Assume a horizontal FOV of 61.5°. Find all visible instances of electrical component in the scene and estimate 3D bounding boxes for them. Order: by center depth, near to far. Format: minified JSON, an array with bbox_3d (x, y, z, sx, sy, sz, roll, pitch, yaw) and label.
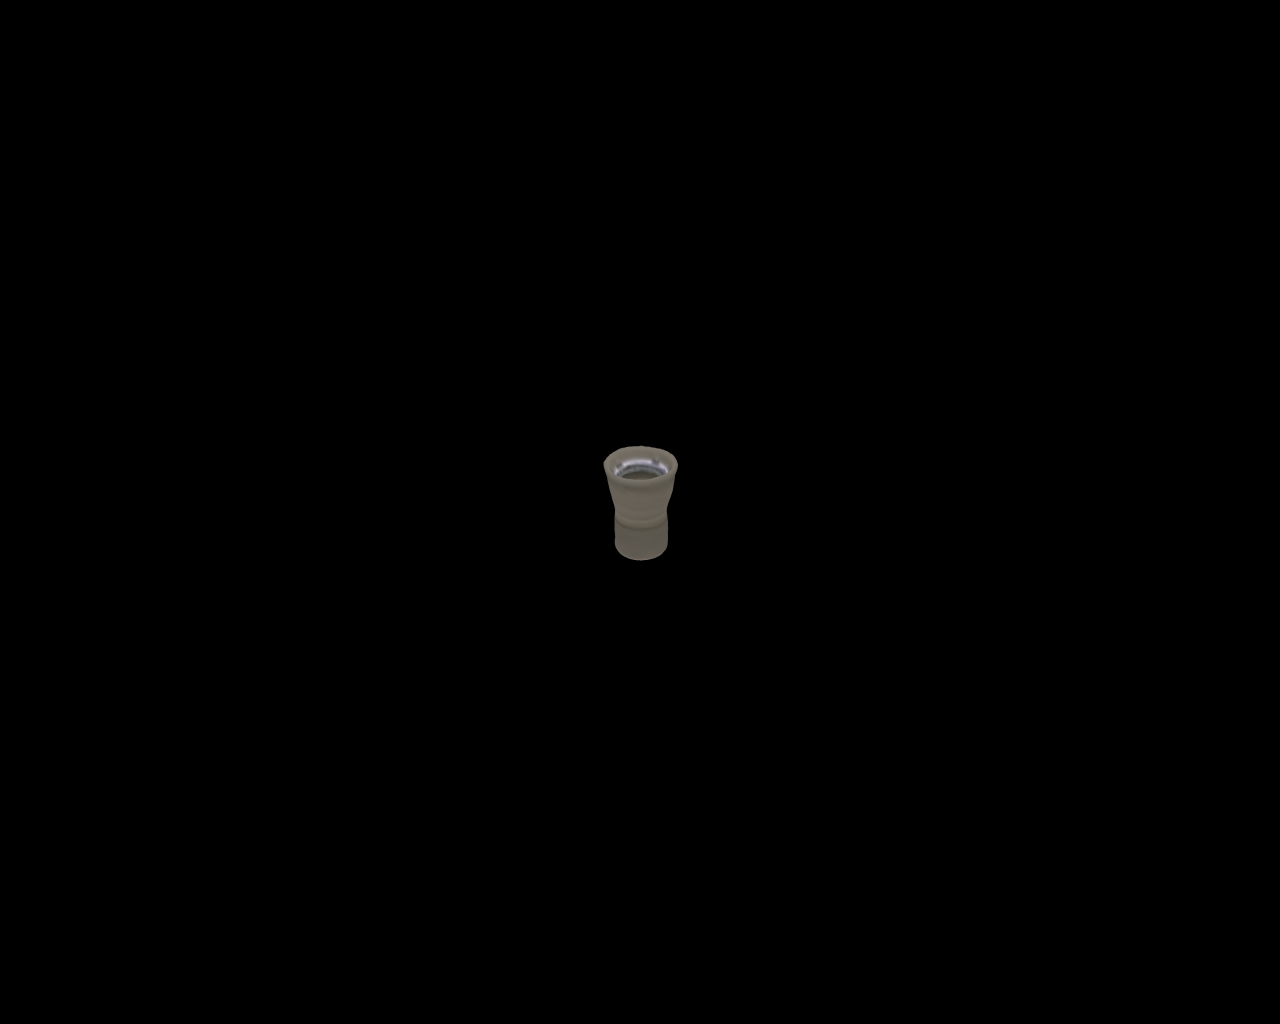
[{"bbox_3d":[0.001,-0.003,0.650,0.044,0.065,0.044,0,33,0],"label":"electrical component"}]
